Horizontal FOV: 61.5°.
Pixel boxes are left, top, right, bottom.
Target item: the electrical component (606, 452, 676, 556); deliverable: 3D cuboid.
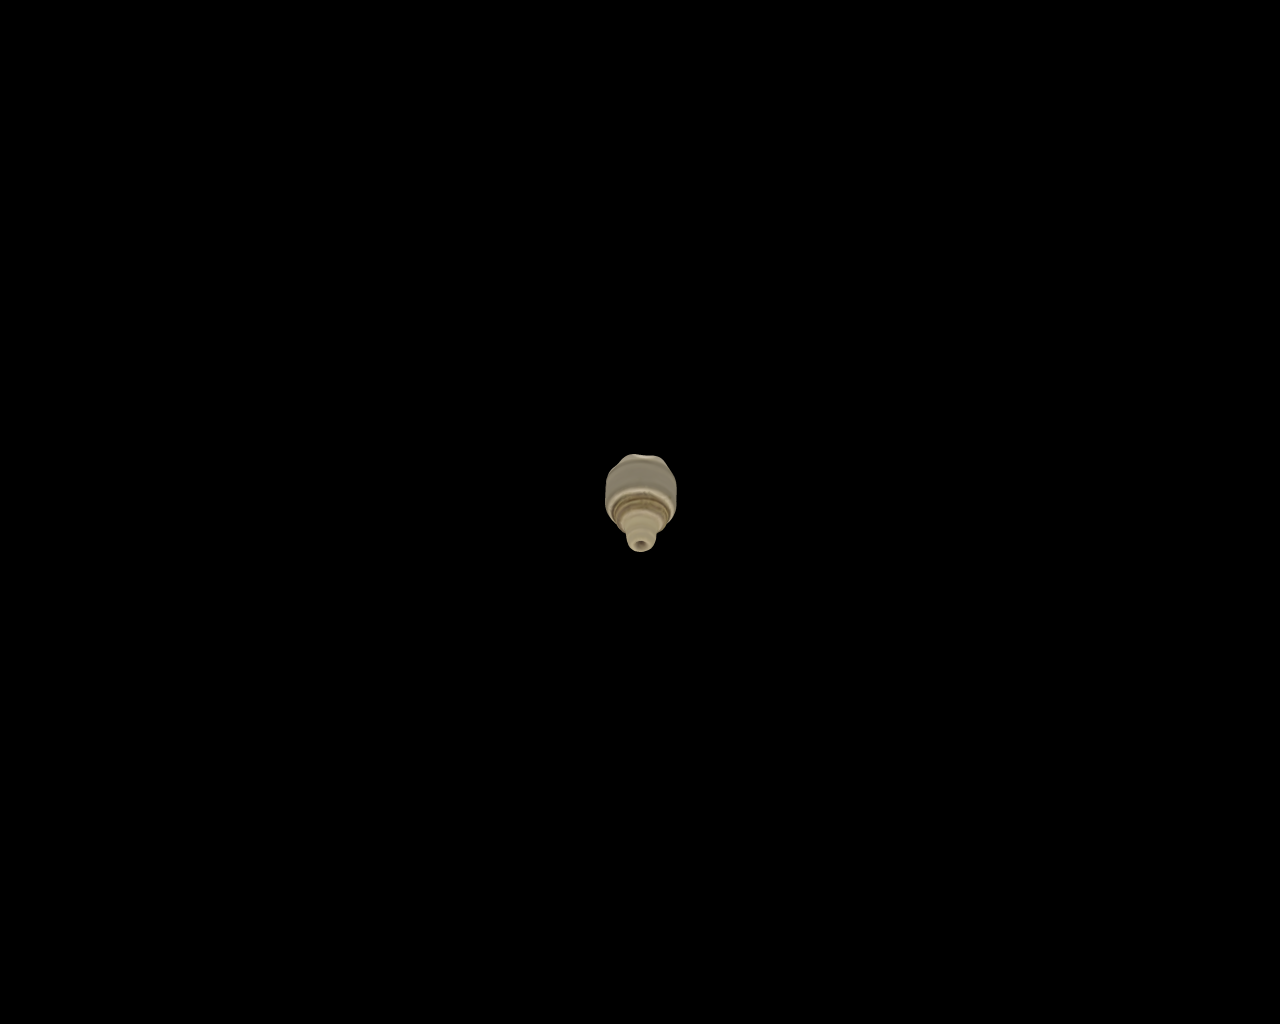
[{"bbox_3d":[0.001,-0.003,0.650,0.043,0.062,0.043,0,-42,0],"label":"electrical component"}]
